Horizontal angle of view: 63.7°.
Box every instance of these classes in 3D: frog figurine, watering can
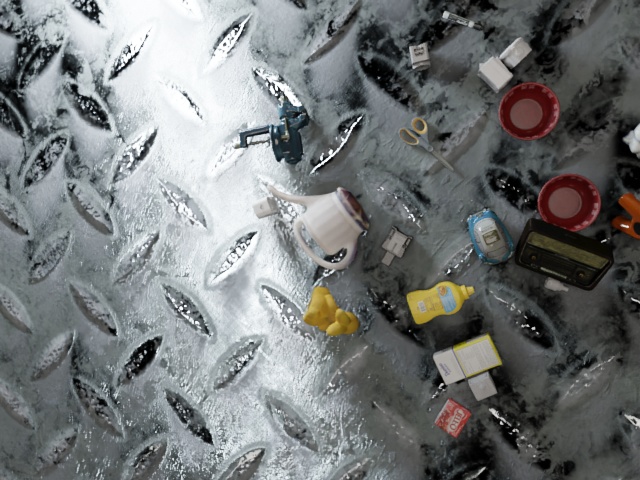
[{"bbox_3d":[0.879,-0.270,1.336,0.137,0.160,0.122,-14,92,13],"label":"frog figurine"},{"bbox_3d":[0.005,-0.079,1.567,0.223,0.104,0.349,-37,85,10],"label":"watering can"}]
